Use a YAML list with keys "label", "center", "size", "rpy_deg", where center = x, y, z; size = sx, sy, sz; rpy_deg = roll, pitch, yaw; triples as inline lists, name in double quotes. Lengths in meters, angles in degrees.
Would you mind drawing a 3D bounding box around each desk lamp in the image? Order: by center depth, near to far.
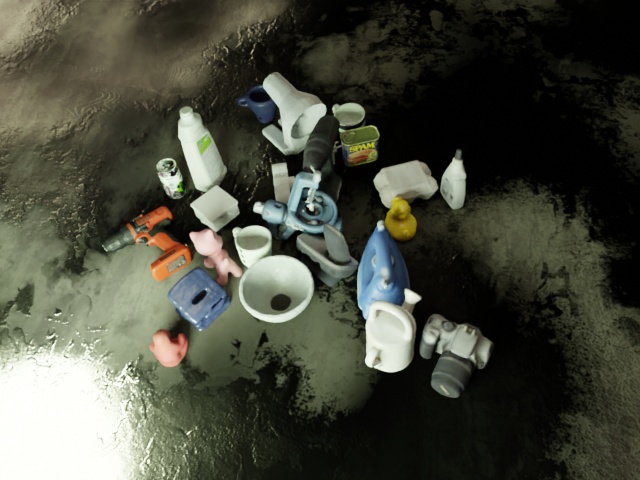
- label: "desk lamp"
  center: [-0.079, -0.329, 1.528]
  size: [0.118, 0.214, 0.202]
  rpy_deg: [-35, 58, -19]

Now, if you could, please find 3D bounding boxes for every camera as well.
- label: "camera"
  center: [0.261, 0.233, 1.150]
  size: [0.142, 0.101, 0.137]
  rpy_deg: [22, 58, 20]

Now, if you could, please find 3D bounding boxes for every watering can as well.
- label: "watering can"
  center: [0.144, 0.173, 1.147]
  size: [0.100, 0.194, 0.173]
  rpy_deg: [8, 55, 11]

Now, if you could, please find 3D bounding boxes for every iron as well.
- label: "iron"
  center: [0.139, 0.043, 1.277]
  size: [0.118, 0.141, 0.258]
  rpy_deg: [-3, 53, 3]

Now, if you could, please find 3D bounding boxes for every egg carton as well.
- label: "egg carton"
  center: [0.216, -0.142, 1.452]
  size: [0.150, 0.069, 0.107]
  rpy_deg: [-15, 54, -6]

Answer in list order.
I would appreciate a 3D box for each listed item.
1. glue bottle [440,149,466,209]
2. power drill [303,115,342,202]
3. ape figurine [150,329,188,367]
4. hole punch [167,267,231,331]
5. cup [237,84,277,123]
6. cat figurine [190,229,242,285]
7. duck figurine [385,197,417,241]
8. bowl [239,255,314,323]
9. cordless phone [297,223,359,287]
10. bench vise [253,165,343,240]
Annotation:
- label: "glue bottle"
  center: [0.328, -0.155, 1.387]
  size: [0.037, 0.173, 0.078]
  rpy_deg: [-19, 54, -9]
- label: "power drill"
  center: [0.007, -0.188, 1.418]
  size: [0.075, 0.209, 0.229]
  rpy_deg: [6, 54, 10]
- label: "ape figurine"
  center: [-0.326, 0.222, 1.216]
  size: [0.077, 0.092, 0.076]
  rpy_deg: [-1, 53, 4]
- label: "hole punch"
  center: [-0.268, 0.130, 1.280]
  size: [0.100, 0.091, 0.109]
  rpy_deg: [31, 62, 25]
- label: "cup"
  center: [-0.174, -0.383, 1.650]
  size: [0.118, 0.095, 0.091]
  rpy_deg: [-10, 53, -2]
- label: "cat figurine"
  center: [-0.246, 0.026, 1.338]
  size: [0.067, 0.118, 0.127]
  rpy_deg: [-35, 58, -19]
- label: "duck figurine"
  center: [0.196, -0.056, 1.380]
  size: [0.077, 0.086, 0.104]
  rpy_deg: [-11, 53, -3]
- label: "bowl"
  center: [-0.094, 0.121, 1.281]
  size: [0.167, 0.075, 0.167]
  rpy_deg: [-2, 53, 3]
- label: "cordless phone"
  center: [0.012, 0.005, 1.289]
  size: [0.147, 0.185, 0.094]
  rpy_deg: [32, 62, 25]
- label: "bench vise"
  center: [-0.054, -0.076, 1.333]
  size: [0.207, 0.220, 0.121]
  rpy_deg: [-10, 53, -2]
